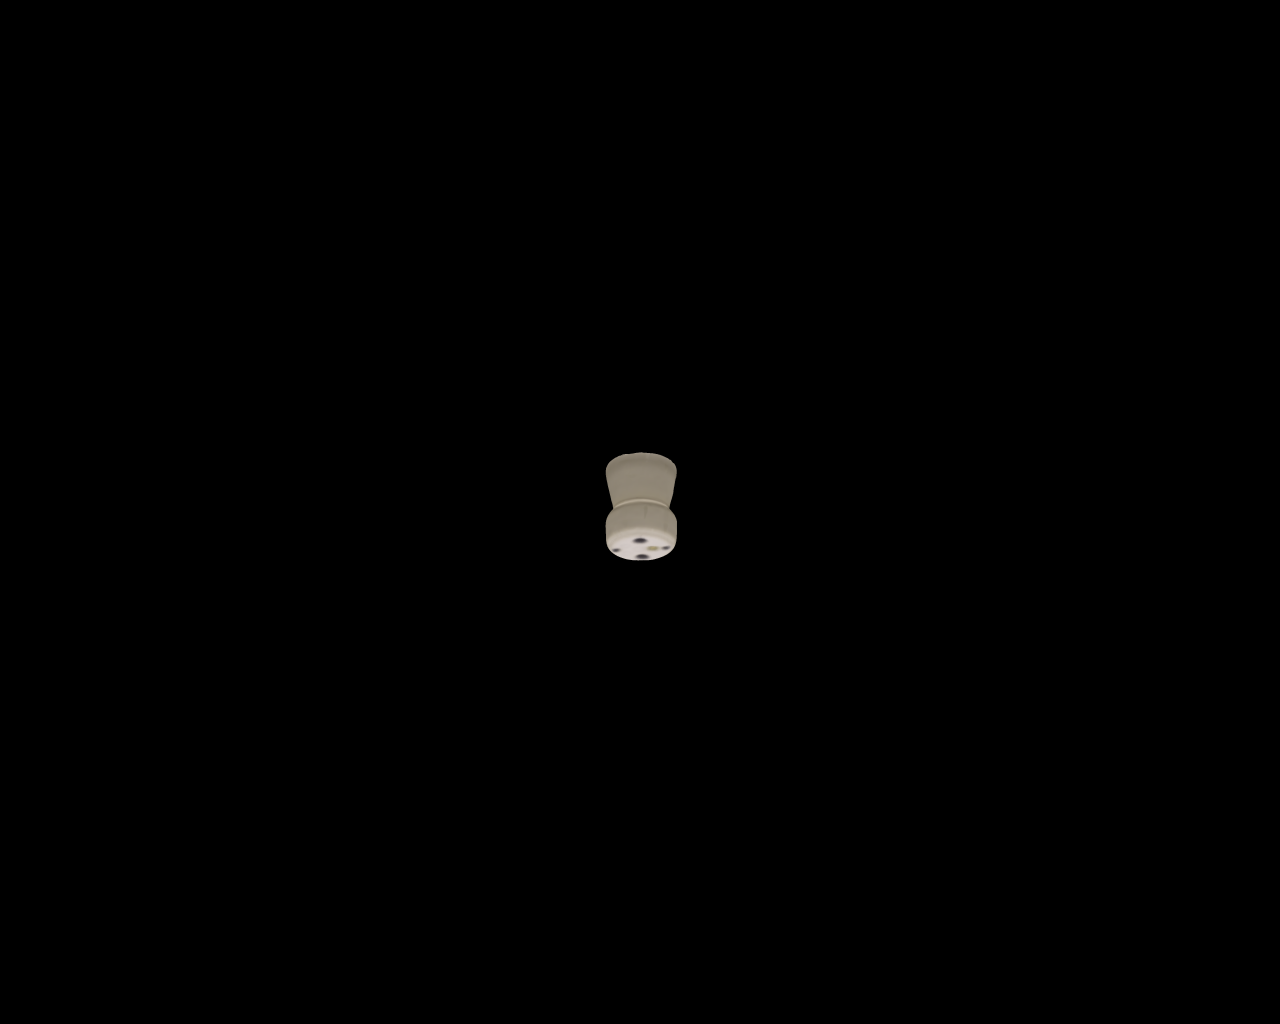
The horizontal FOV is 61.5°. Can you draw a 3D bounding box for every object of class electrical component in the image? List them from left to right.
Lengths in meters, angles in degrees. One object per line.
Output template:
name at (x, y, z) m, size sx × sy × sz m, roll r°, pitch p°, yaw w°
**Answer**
electrical component at (0.001, -0.003, 0.650) m, size 0.045 × 0.055 × 0.044 m, roll 0°, pitch -27°, yaw 0°
